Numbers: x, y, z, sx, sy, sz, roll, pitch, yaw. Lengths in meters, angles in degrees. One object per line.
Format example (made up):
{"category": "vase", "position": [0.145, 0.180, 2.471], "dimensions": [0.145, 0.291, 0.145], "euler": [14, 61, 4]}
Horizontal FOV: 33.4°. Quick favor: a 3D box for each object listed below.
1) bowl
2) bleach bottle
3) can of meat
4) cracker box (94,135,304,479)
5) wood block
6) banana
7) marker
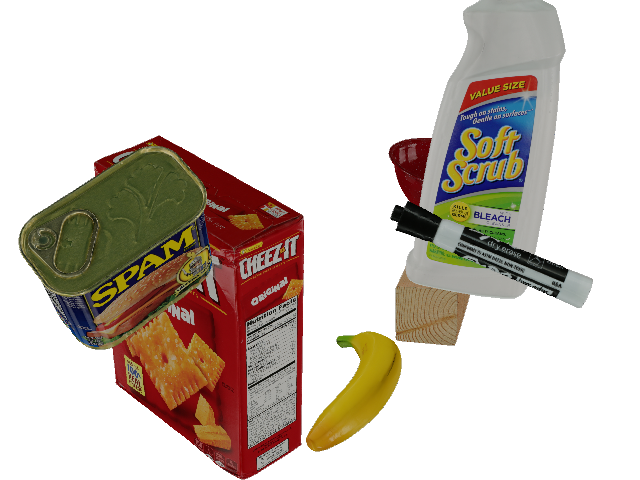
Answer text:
{"category": "bowl", "position": [0.152, -0.063, 1.210], "dimensions": [0.162, 0.055, 0.162], "euler": [8, 25, -4]}
{"category": "bleach bottle", "position": [0.126, -0.084, 0.812], "dimensions": [0.103, 0.251, 0.068], "euler": [10, 24, 15]}
{"category": "can of meat", "position": [-0.112, 0.008, 0.612], "dimensions": [0.102, 0.057, 0.084], "euler": [-36, -23, -18]}
{"category": "cracker box", "position": [-0.092, 0.052, 0.804], "dimensions": [0.072, 0.214, 0.164], "euler": [-28, 43, -37]}
{"category": "wood block", "position": [0.177, 0.073, 1.624], "dimensions": [0.091, 0.090, 0.206], "euler": [4, 22, 13]}
{"category": "banana", "position": [0.037, 0.126, 0.942], "dimensions": [0.070, 0.037, 0.197], "euler": [-27, 12, 18]}
{"category": "marker", "position": [0.098, 0.007, 0.619], "dimensions": [0.121, 0.020, 0.020], "euler": [23, 3, 7]}
